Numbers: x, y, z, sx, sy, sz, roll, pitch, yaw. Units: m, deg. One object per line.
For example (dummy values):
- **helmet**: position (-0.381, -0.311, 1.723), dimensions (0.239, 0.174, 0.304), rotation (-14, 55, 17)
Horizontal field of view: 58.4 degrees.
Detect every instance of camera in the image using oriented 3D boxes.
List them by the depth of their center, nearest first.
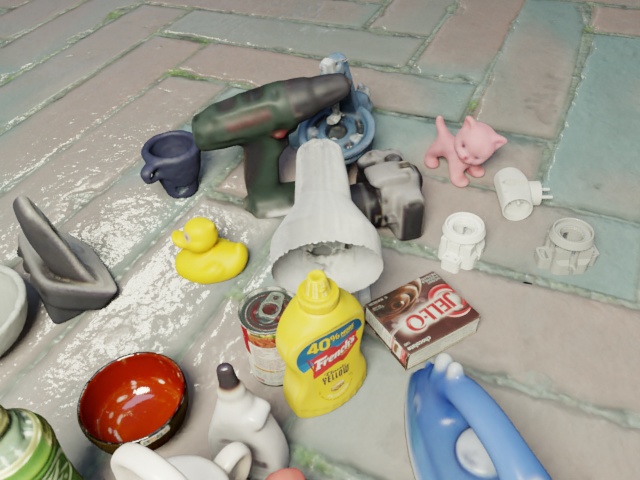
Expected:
- **camera**: position (0.073, -0.070, 0.840), dimensions (0.137, 0.101, 0.143), rotation (-12, 43, -8)

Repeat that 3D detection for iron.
- **iron**: position (0.145, 0.189, 0.524), dimensions (0.119, 0.142, 0.257), rotation (-17, 44, -13)

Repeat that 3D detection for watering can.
- **watering can**: position (-0.118, 0.233, 0.458), dimensions (0.100, 0.194, 0.173), rotation (7, 44, 12)

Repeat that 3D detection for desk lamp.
- **desk lamp**: position (0.006, 0.002, 0.683), dimensions (0.118, 0.214, 0.203), rotation (-4, 43, 0)

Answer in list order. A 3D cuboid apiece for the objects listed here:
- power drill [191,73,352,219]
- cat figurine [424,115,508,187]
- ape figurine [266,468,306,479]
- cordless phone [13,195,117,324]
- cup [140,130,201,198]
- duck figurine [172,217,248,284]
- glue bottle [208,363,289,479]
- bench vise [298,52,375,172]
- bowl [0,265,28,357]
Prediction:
- **power drill**: position (-0.063, -0.137, 0.843), dimensions (0.229, 0.209, 0.075), rotation (-9, 43, -5)
- **cat figurine**: position (0.227, -0.153, 0.904), dimensions (0.067, 0.118, 0.127), rotation (-28, 48, -24)
- **ape figurine**: position (-0.026, 0.240, 0.519), dimensions (0.076, 0.092, 0.077), rotation (-25, 46, -21)
- **cordless phone**: position (-0.344, 0.001, 0.733), dimensions (0.094, 0.185, 0.147), rotation (-31, 49, -26)
- **cup**: position (-0.234, -0.106, 0.907), dimensions (0.091, 0.095, 0.118), rotation (15, 46, 20)
- **duck figurine**: position (-0.154, 0.007, 0.785), dimensions (0.104, 0.086, 0.077), rotation (-1, 43, 4)
- **glue bottle**: position (-0.074, 0.170, 0.539), dimensions (0.078, 0.173, 0.037), rotation (8, 44, 13)
- **bench vise**: position (0.026, -0.209, 0.905), dimensions (0.121, 0.220, 0.207), rotation (-1, 43, 4)
- **bowl**: position (-0.436, 0.109, 0.705), dimensions (0.167, 0.075, 0.167), rotation (-2, 43, 2)
